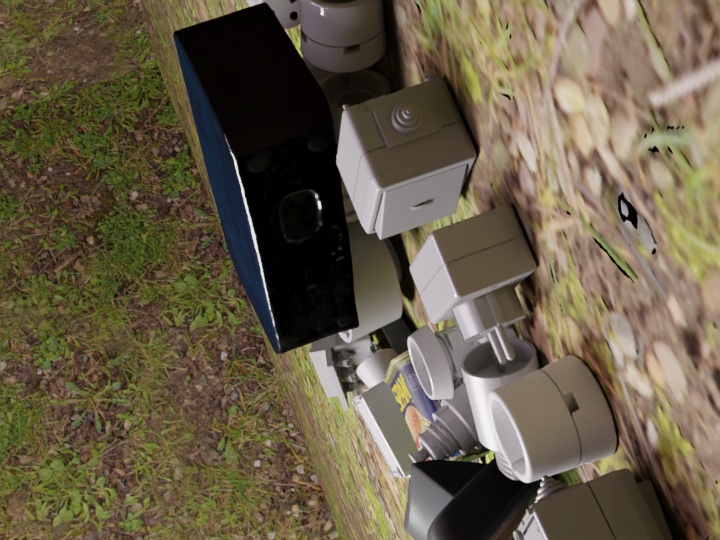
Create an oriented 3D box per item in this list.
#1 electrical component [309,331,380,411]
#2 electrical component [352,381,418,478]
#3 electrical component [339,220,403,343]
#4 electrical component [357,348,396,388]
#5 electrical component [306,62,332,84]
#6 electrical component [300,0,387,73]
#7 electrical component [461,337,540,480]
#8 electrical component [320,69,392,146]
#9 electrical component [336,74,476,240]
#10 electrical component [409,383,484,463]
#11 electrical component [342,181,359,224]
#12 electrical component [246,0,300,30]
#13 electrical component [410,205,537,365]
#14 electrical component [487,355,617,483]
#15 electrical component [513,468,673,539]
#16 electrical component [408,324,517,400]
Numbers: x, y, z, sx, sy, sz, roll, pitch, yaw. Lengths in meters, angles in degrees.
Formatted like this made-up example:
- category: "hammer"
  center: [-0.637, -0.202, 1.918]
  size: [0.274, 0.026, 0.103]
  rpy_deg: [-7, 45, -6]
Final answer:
- category: "electrical component"
  center: [-0.013, 0.081, 1.072]
  size: [0.121, 0.063, 0.078]
  rpy_deg: [75, -175, -62]
- category: "electrical component"
  center: [0.044, 0.141, 0.958]
  size: [0.096, 0.061, 0.061]
  rpy_deg: [61, 169, 6]
- category: "electrical component"
  center: [0.000, 0.000, 0.897]
  size: [0.108, 0.060, 0.108]
  rpy_deg: [161, 90, -78]
- category: "electrical component"
  center: [0.030, 0.113, 1.021]
  size: [0.065, 0.044, 0.044]
  rpy_deg: [60, 167, 29]
- category: "electrical component"
  center: [-0.054, -0.136, 0.885]
  size: [0.113, 0.078, 0.057]
  rpy_deg: [-138, 27, -71]
- category: "electrical component"
  center: [-0.011, -0.159, 0.670]
  size: [0.047, 0.055, 0.055]
  rpy_deg: [88, 161, -49]
- category: "electrical component"
  center: [0.088, 0.085, 0.625]
  size: [0.043, 0.043, 0.081]
  rpy_deg: [-129, 22, -64]
- category: "electrical component"
  center: [-0.003, -0.104, 0.732]
  size: [0.047, 0.055, 0.055]
  rpy_deg: [85, 163, -45]
- category: "electrical component"
  center: [0.027, -0.064, 0.619]
  size: [0.096, 0.062, 0.061]
  rpy_deg: [104, 146, -73]
- category: "electrical component"
  center: [0.066, 0.100, 0.696]
  size: [0.040, 0.078, 0.040]
  rpy_deg: [51, 170, 13]
- category: "electrical component"
  center: [-0.012, -0.069, 0.845]
  size: [0.058, 0.057, 0.078]
  rpy_deg: [82, 165, -50]
- category: "electrical component"
  center: [-0.067, -0.223, 0.879]
  size: [0.055, 0.045, 0.045]
  rpy_deg: [-126, 19, -58]
- category: "electrical component"
  center: [0.067, 0.016, 0.593]
  size: [0.083, 0.047, 0.075]
  rpy_deg: [113, 136, -76]
- category: "electrical component"
  center: [0.097, 0.077, 0.551]
  size: [0.055, 0.047, 0.055]
  rpy_deg: [160, 90, -81]
- category: "electrical component"
  center: [0.118, 0.139, 0.514]
  size: [0.061, 0.061, 0.096]
  rpy_deg: [87, 161, -65]
- category: "electrical component"
  center: [0.063, 0.051, 0.665]
  size: [0.066, 0.055, 0.048]
  rpy_deg: [162, 88, -81]
